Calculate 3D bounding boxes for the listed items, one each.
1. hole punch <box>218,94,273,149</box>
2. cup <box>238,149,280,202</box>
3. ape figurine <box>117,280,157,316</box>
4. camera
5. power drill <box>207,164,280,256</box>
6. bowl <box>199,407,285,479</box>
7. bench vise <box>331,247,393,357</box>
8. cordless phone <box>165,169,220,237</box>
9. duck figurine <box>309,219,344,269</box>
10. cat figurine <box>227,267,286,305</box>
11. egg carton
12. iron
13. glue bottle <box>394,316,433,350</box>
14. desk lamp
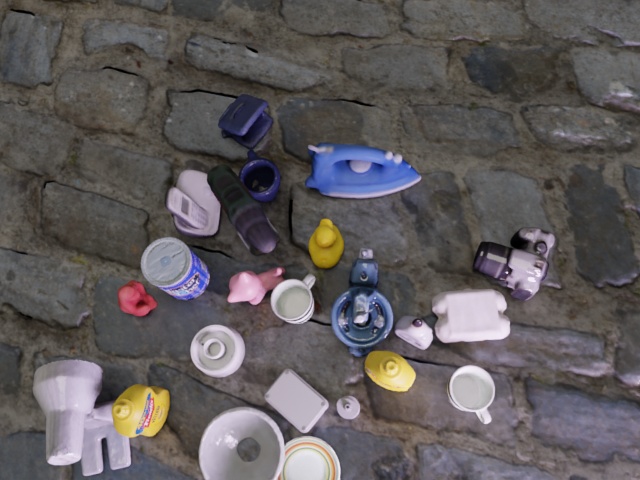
[{"bbox_3d":[-0.178,-0.282,1.322,0.101,0.091,0.109,32,78,13],"label":"hole punch"},{"bbox_3d":[-0.132,-0.134,1.271,0.091,0.095,0.117,-21,72,-2],"label":"cup"},{"bbox_3d":[-0.398,0.121,1.214,0.076,0.092,0.078,-8,72,2],"label":"ape figurine"},{"bbox_3d":[0.394,0.033,1.173,0.136,0.101,0.143,19,75,10],"label":"camera"},{"bbox_3d":[-0.146,-0.043,1.184,0.075,0.208,0.229,-35,73,-6],"label":"power drill"},{"bbox_3d":[-0.145,0.412,1.113,0.167,0.075,0.167,-1,73,4],"label":"bowl"},{"bbox_3d":[0.071,0.112,1.112,0.121,0.220,0.207,-14,72,0],"label":"bench vise"},{"bbox_3d":[-0.278,-0.094,1.223,0.094,0.185,0.147,-4,72,4],"label":"cordless phone"},{"bbox_3d":[0.011,0.004,1.221,0.077,0.086,0.104,3,73,6],"label":"duck figurine"},{"bbox_3d":[-0.133,0.089,1.189,0.128,0.118,0.067,-22,72,-2],"label":"cat figurine"},{"bbox_3d":[0.304,0.152,1.160,0.150,0.069,0.107,-6,72,3],"label":"egg carton"},{"bbox_3d":[0.094,-0.167,1.239,0.258,0.141,0.118,3,73,5],"label":"iron"},{"bbox_3d":[0.185,0.172,1.109,0.078,0.173,0.037,31,78,13],"label":"glue bottle"},{"bbox_3d":[-0.450,0.340,1.086,0.118,0.213,0.203,-14,72,0],"label":"desk lamp"}]
